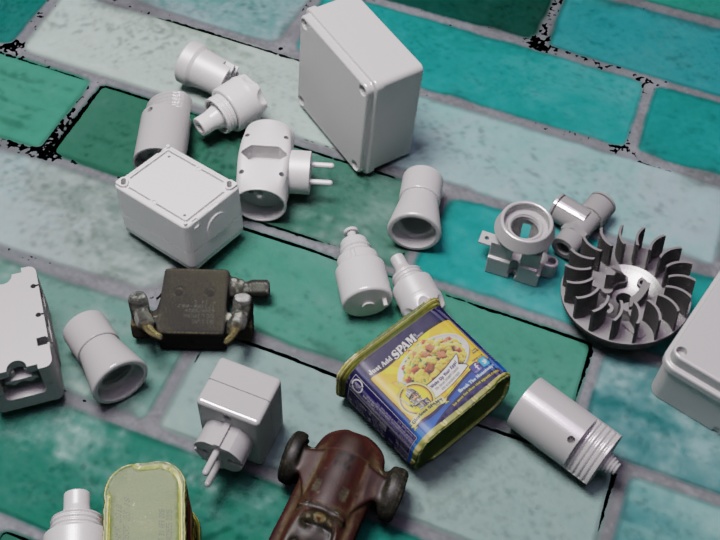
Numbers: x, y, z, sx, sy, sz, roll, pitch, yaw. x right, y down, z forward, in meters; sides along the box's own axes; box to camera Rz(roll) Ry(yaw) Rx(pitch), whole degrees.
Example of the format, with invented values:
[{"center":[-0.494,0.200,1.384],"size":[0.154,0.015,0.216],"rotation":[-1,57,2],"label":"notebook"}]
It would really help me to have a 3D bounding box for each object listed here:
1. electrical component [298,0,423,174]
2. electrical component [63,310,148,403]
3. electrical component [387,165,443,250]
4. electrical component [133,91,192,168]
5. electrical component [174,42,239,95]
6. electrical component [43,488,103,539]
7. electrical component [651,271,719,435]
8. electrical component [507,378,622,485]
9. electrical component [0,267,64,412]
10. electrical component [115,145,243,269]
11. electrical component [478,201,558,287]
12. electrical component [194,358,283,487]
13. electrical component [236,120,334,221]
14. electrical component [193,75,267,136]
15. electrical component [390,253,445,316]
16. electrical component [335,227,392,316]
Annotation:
[{"center":[-0.002,-0.158,0.920],"size":[0.056,0.108,0.108],"rotation":[-26,60,-22],"label":"electrical component"},{"center":[-0.193,0.061,0.800],"size":[0.044,0.044,0.065],"rotation":[-29,56,-21],"label":"electrical component"},{"center":[0.049,-0.055,0.891],"size":[0.044,0.044,0.065],"rotation":[9,50,4],"label":"electrical component"},{"center":[-0.168,-0.121,0.925],"size":[0.043,0.043,0.081],"rotation":[2,55,-1],"label":"electrical component"},{"center":[-0.138,-0.179,0.970],"size":[0.046,0.040,0.040],"rotation":[27,58,10],"label":"electrical component"},{"center":[-0.189,0.178,0.717],"size":[0.043,0.043,0.062],"rotation":[-5,54,-6],"label":"electrical component"},{"center":[0.282,0.059,0.811],"size":[0.078,0.057,0.113],"rotation":[32,60,18],"label":"electrical component"},{"center":[0.151,0.118,0.772],"size":[0.081,0.043,0.043],"rotation":[36,61,21],"label":"electrical component"},{"center":[-0.253,0.053,0.793],"size":[0.050,0.055,0.089],"rotation":[-14,57,-12],"label":"electrical component"},{"center":[-0.149,-0.051,0.869],"size":[0.096,0.061,0.062],"rotation":[30,54,25],"label":"electrical component"},{"center":[0.129,-0.023,0.862],"size":[0.066,0.055,0.048],"rotation":[18,56,10],"label":"electrical component"},{"center":[-0.091,0.114,0.751],"size":[0.047,0.065,0.076],"rotation":[19,57,11],"label":"electrical component"},{"center":[-0.062,-0.083,0.903],"size":[0.079,0.043,0.077],"rotation":[4,55,0],"label":"electrical component"},{"center":[-0.116,-0.140,0.941],"size":[0.062,0.043,0.043],"rotation":[-36,64,-23],"label":"electrical component"},{"center":[0.041,0.013,0.847],"size":[0.035,0.035,0.061],"rotation":[-18,55,-14],"label":"electrical component"},{"center":[0.000,0.000,0.850],"size":[0.040,0.040,0.078],"rotation":[-8,56,-8],"label":"electrical component"}]
